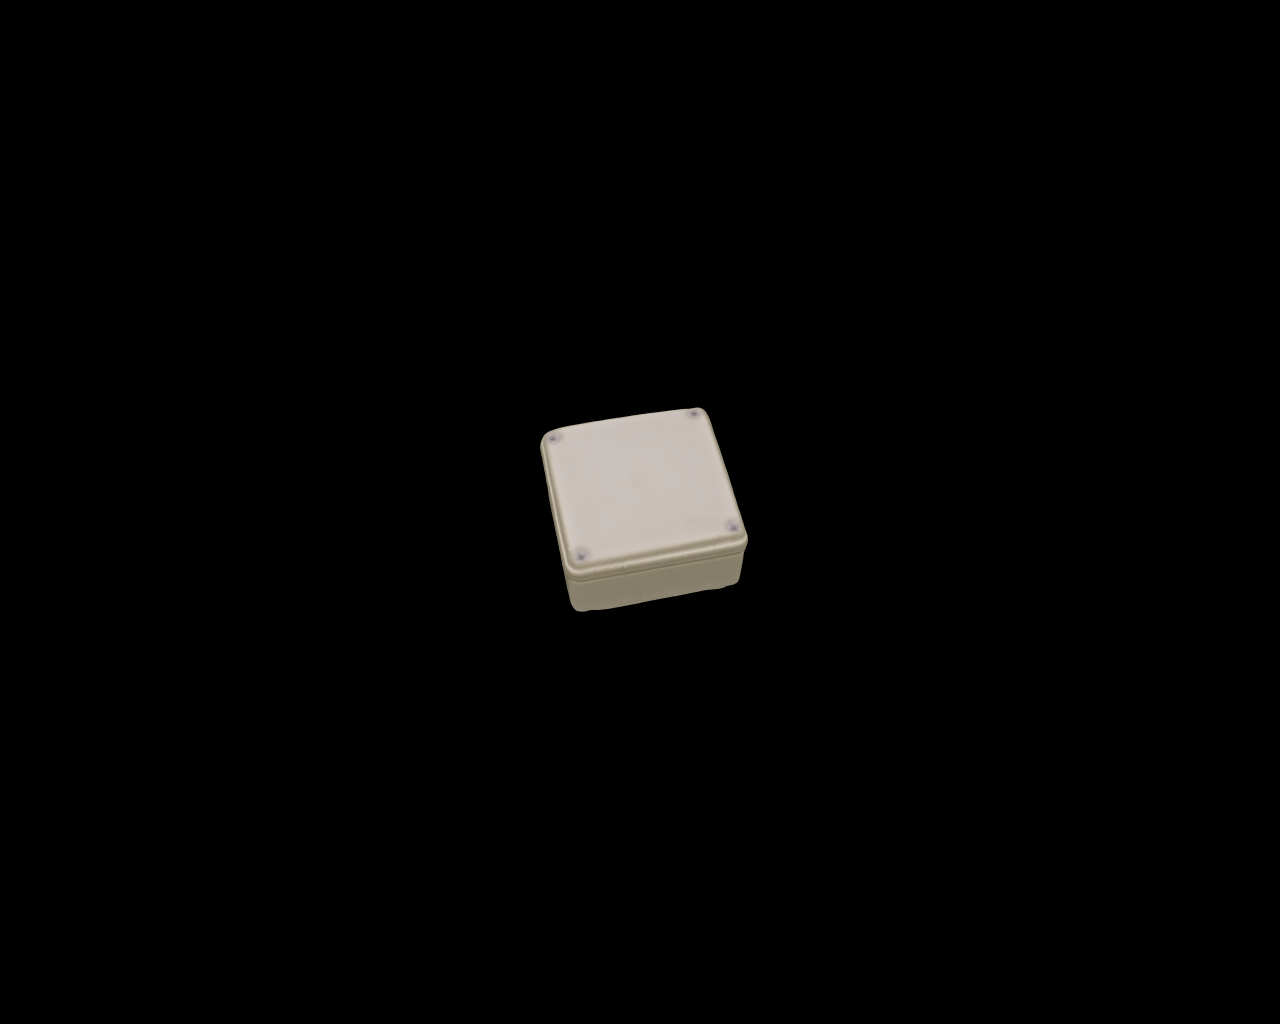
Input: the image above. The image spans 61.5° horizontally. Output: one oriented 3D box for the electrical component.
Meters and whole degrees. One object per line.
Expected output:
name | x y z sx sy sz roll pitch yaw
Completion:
electrical component | 0.001 -0.003 0.650 0.109 0.109 0.056 -9 -36 -7
